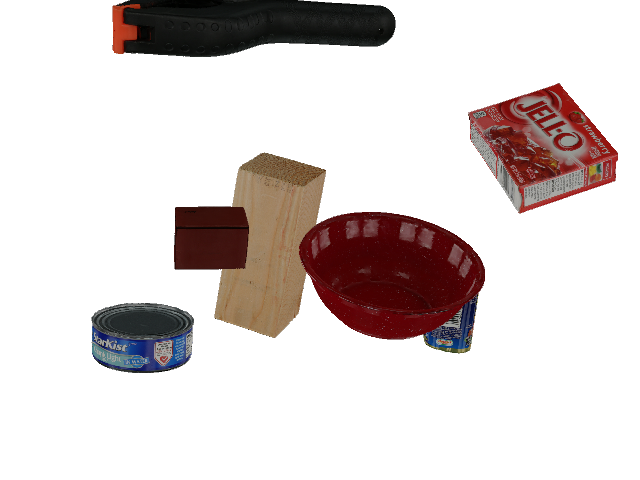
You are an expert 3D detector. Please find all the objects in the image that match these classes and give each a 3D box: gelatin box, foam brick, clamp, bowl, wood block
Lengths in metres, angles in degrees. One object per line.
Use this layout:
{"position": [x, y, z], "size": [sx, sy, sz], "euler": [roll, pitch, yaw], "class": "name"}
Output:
{"position": [0.154, -0.067, 0.747], "size": [0.073, 0.030, 0.089], "euler": [-18, 46, -6], "class": "gelatin box"}
{"position": [-0.118, -0.003, 1.145], "size": [0.078, 0.051, 0.053], "euler": [0, 26, -8], "class": "foam brick"}
{"position": [-0.053, -0.142, 0.665], "size": [0.171, 0.039, 0.120], "euler": [-6, 21, -26], "class": "clamp"}
{"position": [0.059, 0.038, 0.928], "size": [0.162, 0.055, 0.162], "euler": [5, 30, -3], "class": "bowl"}
{"position": [-0.065, 0.004, 1.361], "size": [0.090, 0.206, 0.090], "euler": [17, 22, 13], "class": "wood block"}

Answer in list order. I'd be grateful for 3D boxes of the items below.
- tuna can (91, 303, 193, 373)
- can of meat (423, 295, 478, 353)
{"position": [-0.151, 0.082, 0.905], "size": [0.086, 0.034, 0.086], "euler": [4, 15, -1], "class": "tuna can"}
{"position": [0.145, 0.068, 1.191], "size": [0.057, 0.084, 0.102], "euler": [6, 19, 1], "class": "can of meat"}
